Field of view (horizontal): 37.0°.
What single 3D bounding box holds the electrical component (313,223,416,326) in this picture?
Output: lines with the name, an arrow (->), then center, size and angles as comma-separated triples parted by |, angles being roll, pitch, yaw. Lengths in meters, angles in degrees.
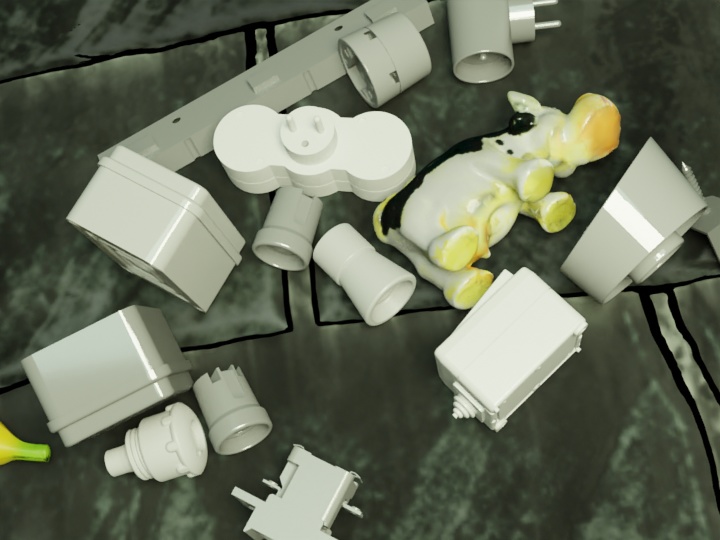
electrical component -> 0.000, 0.000, 0.718 | 0.044, 0.044, 0.065 | -42, 66, -8

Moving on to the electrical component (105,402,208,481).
electrical component -> -0.132, 0.115, 0.691 | 0.062, 0.048, 0.048 | -19, 69, 7

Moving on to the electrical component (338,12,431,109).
electrical component -> 0.018, -0.150, 0.764 | 0.047, 0.055, 0.055 | -31, 69, -9

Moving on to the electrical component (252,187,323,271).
electrical component -> -0.048, -0.028, 0.736 | 0.040, 0.040, 0.046 | 12, 66, 12

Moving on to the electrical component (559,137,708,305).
electrical component -> 0.168, -0.028, 0.677 | 0.099, 0.099, 0.064 | -40, 76, -8

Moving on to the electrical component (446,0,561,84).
electrical component -> 0.103, -0.179, 0.768 | 0.079, 0.044, 0.077 | -5, 69, 5

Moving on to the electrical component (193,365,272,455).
electrical component -> -0.084, 0.090, 0.697 | 0.040, 0.040, 0.046 | -28, 64, -3

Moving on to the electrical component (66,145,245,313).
electrical component -> -0.130, -0.025, 0.705 | 0.078, 0.113, 0.057 | 27, 78, 16

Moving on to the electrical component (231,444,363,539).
electrical component -> -0.034, 0.147, 0.668 | 0.081, 0.042, 0.063 | 24, 71, 14

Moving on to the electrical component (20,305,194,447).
electrical component -> -0.153, 0.065, 0.672 | 0.078, 0.113, 0.057 | -27, 87, -3

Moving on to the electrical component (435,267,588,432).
electrical component -> 0.087, 0.052, 0.675 | 0.096, 0.061, 0.061 | -43, 70, -9

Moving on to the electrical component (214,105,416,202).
electrical component -> -0.033, -0.088, 0.736 | 0.138, 0.073, 0.052 | 4, 71, 9
